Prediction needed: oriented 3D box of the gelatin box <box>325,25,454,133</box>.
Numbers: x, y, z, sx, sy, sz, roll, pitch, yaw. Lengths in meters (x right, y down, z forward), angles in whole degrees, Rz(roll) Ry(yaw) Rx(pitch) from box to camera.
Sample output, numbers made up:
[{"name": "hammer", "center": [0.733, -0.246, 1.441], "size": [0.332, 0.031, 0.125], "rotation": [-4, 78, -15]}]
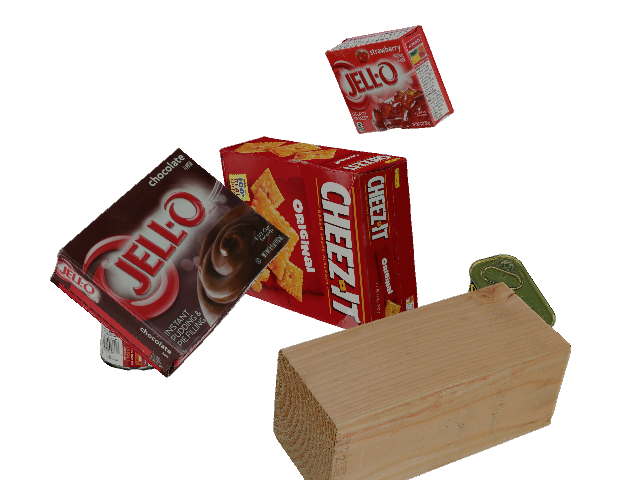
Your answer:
[{"name": "gelatin box", "center": [0.052, -0.123, 0.828], "size": [0.030, 0.073, 0.089], "rotation": [-37, 24, -33]}]

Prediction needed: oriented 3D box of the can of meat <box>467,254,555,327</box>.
[{"name": "can of meat", "center": [0.184, 0.080, 1.066], "size": [0.057, 0.102, 0.084], "rotation": [-14, -41, -15]}]

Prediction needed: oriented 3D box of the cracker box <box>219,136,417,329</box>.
[{"name": "cracker box", "center": [-0.006, -0.009, 1.059], "size": [0.071, 0.164, 0.214], "rotation": [-20, 22, -36]}]

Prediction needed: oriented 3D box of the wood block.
[{"name": "wood block", "center": [0.076, 0.115, 0.820], "size": [0.205, 0.090, 0.091], "rotation": [-15, 39, -26]}]

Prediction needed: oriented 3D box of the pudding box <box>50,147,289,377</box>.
[{"name": "pudding box", "center": [-0.086, 0.011, 0.623], "size": [0.113, 0.090, 0.039], "rotation": [-48, -3, -42]}]

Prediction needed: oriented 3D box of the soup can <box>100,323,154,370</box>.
[{"name": "soup can", "center": [-0.157, 0.052, 0.914], "size": [0.068, 0.102, 0.068], "rotation": [2, 19, -1]}]
